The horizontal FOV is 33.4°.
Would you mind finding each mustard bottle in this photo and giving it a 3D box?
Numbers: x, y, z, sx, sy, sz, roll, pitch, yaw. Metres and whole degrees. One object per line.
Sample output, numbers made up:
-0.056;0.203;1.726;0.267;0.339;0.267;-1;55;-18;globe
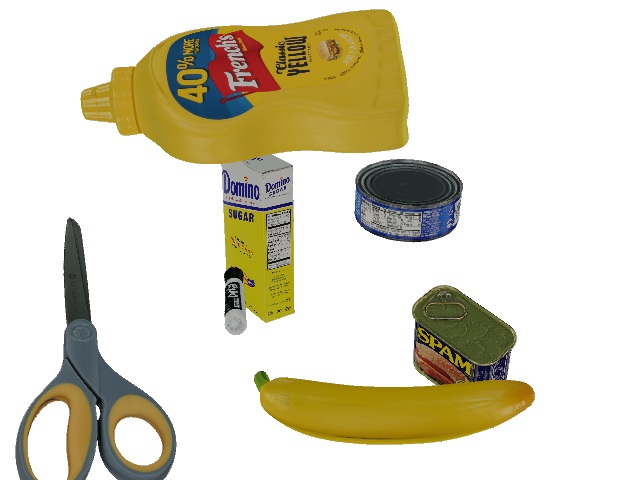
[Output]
-0.046;-0.089;0.637;0.191;0.096;0.058;-5;-37;1;mustard bottle

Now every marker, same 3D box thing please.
-0.077;0.052;0.963;0.020;0.020;0.121;0;19;-5;marker

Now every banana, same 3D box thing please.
0.041;0.108;0.712;0.198;0.037;0.069;3;30;14;banana

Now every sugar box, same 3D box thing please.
-0.069;-0.009;1.168;0.048;0.176;0.093;-18;28;-29;sugar box

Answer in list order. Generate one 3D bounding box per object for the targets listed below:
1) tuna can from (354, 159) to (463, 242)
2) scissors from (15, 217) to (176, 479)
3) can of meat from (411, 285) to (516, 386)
0.070;-0.032;0.856;0.086;0.034;0.086;1;29;-1;tuna can
-0.125;0.068;0.634;0.096;0.201;0.016;14;-45;-9;scissors
0.137;0.107;1.040;0.057;0.084;0.102;-37;55;-27;can of meat
